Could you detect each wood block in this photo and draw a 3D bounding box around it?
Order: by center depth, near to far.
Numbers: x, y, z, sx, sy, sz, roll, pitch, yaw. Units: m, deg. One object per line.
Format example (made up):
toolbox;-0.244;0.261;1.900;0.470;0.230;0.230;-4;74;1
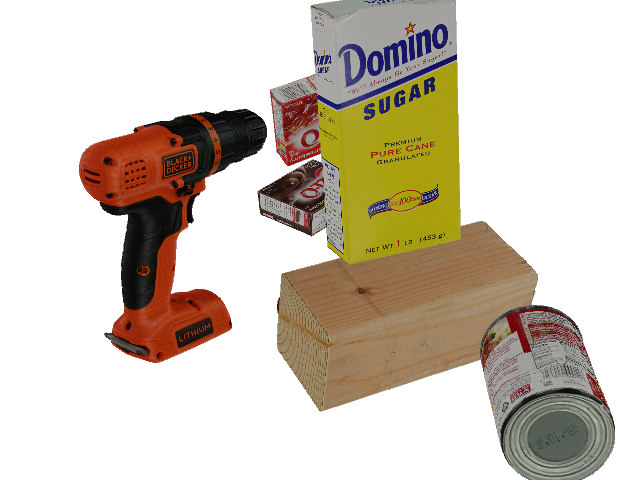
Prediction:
wood block;0.075;0.062;0.936;0.205;0.090;0.091;-14;40;-23

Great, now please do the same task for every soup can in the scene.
soup can;0.138;0.093;0.658;0.068;0.068;0.102;0;25;1

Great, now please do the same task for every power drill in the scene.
power drill;-0.112;-0.009;0.867;0.057;0.188;0.184;16;25;38

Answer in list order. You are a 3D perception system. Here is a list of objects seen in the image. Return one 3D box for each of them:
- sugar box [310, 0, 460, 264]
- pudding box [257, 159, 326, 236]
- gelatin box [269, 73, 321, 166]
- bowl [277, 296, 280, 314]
sugar box;0.048;-0.079;0.738;0.093;0.176;0.048;-13;26;-19
pudding box;-0.009;-0.055;1.343;0.090;0.039;0.113;22;41;34
gelatin box;0.000;-0.118;0.995;0.089;0.073;0.030;-21;47;-17
bowl;0.032;0.097;1.140;0.162;0.055;0.162;4;26;-2
